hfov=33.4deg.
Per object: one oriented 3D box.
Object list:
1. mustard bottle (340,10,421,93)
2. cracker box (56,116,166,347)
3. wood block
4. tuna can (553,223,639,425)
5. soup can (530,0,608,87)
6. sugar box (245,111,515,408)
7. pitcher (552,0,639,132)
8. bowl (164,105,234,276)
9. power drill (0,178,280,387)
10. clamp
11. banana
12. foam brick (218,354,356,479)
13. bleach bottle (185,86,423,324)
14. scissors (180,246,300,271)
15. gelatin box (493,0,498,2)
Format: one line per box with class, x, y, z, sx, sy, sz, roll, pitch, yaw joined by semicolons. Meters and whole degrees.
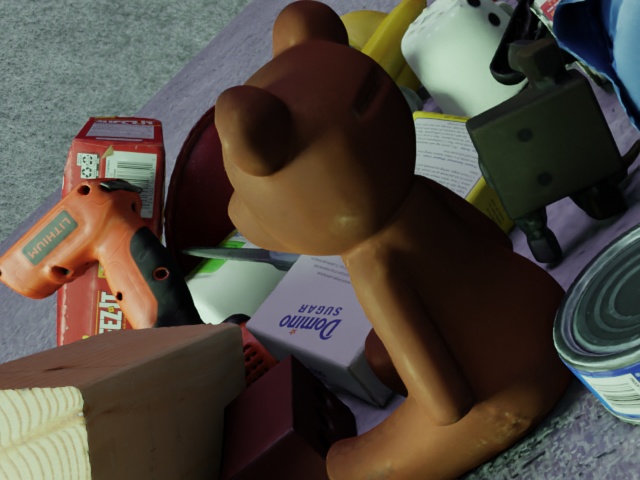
mustard bottle;0.036;-0.151;0.944;0.192;0.096;0.058;-23;27;51
cracker box;-0.161;-0.008;0.836;0.214;0.072;0.164;-131;45;-76
wood block;-0.109;0.100;0.537;0.091;0.090;0.206;-5;1;14
tuna can;0.132;0.027;0.408;0.086;0.033;0.086;-41;17;15
soup can;0.185;-0.149;0.634;0.102;0.068;0.068;-41;17;17
sugar box;0.046;0.005;0.610;0.093;0.048;0.176;17;64;49
pitcher;0.176;-0.150;0.484;0.145;0.149;0.243;-45;29;26
bowl;-0.063;-0.032;0.886;0.055;0.162;0.162;15;51;23
power drill;-0.126;0.069;0.684;0.184;0.188;0.057;-41;-11;11
clamp;0.150;-0.182;0.721;0.039;0.120;0.171;13;28;20
banana;0.042;-0.129;0.798;0.070;0.037;0.197;-54;2;33
foam brick;-0.015;0.106;0.543;0.051;0.053;0.078;-41;18;13
bleach bottle;-0.009;-0.024;0.818;0.250;0.068;0.103;-49;17;-20
scissors;-0.005;0.001;0.714;0.096;0.016;0.202;-41;35;-25
gelatin box;0.112;-0.193;0.976;0.089;0.030;0.073;-48;17;-6
